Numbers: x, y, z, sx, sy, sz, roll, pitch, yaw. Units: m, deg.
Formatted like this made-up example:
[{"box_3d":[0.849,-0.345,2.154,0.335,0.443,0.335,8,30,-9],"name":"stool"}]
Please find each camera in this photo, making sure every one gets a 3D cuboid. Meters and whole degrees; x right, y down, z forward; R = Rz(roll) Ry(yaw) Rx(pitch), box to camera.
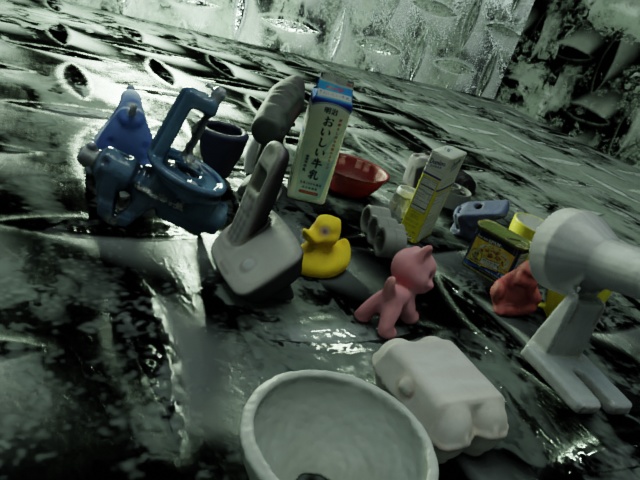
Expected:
[{"box_3d":[0.295,-0.155,1.359,0.144,0.101,0.136,-1,30,-34],"name":"camera"}]

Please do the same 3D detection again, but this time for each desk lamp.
[{"box_3d":[0.360,0.085,0.764,0.118,0.213,0.202,6,27,-23],"name":"desk lamp"}]

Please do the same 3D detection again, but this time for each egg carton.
[{"box_3d":[0.123,0.164,0.613,0.107,0.069,0.150,2,29,-31],"name":"egg carton"}]

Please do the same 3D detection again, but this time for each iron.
[{"box_3d":[-0.328,-0.195,0.974,0.119,0.141,0.257,6,27,-23],"name":"iron"}]

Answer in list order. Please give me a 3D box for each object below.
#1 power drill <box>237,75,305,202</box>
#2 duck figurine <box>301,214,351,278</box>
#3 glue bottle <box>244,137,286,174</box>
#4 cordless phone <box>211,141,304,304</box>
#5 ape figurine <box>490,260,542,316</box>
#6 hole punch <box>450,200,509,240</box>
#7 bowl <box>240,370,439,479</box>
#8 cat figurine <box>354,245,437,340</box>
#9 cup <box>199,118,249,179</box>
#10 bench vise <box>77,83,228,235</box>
[{"box_3d":[-0.083,-0.181,1.028,0.075,0.208,0.229,17,24,-1],"name":"power drill"},{"box_3d":[0.008,0.003,0.852,0.105,0.086,0.077,-6,33,-41],"name":"duck figurine"},{"box_3d":[-0.095,-0.209,1.120,0.078,0.173,0.037,9,26,-17],"name":"glue bottle"},{"box_3d":[-0.069,-0.025,0.738,0.094,0.185,0.147,0,30,-33],"name":"cordless phone"},{"box_3d":[0.316,0.073,0.905,0.077,0.092,0.076,25,26,16],"name":"ape figurine"},{"box_3d":[0.325,-0.048,1.164,0.101,0.091,0.109,23,25,12],"name":"hole punch"},{"box_3d":[0.008,0.189,0.477,0.167,0.075,0.167,15,25,-7],"name":"bowl"},{"box_3d":[0.113,0.056,0.774,0.067,0.118,0.128,30,27,25],"name":"cat figurine"},{"box_3d":[-0.192,-0.170,1.068,0.092,0.095,0.117,0,30,-34],"name":"cup"},{"box_3d":[-0.214,-0.114,0.786,0.208,0.220,0.121,1,29,-32],"name":"bench vise"}]
